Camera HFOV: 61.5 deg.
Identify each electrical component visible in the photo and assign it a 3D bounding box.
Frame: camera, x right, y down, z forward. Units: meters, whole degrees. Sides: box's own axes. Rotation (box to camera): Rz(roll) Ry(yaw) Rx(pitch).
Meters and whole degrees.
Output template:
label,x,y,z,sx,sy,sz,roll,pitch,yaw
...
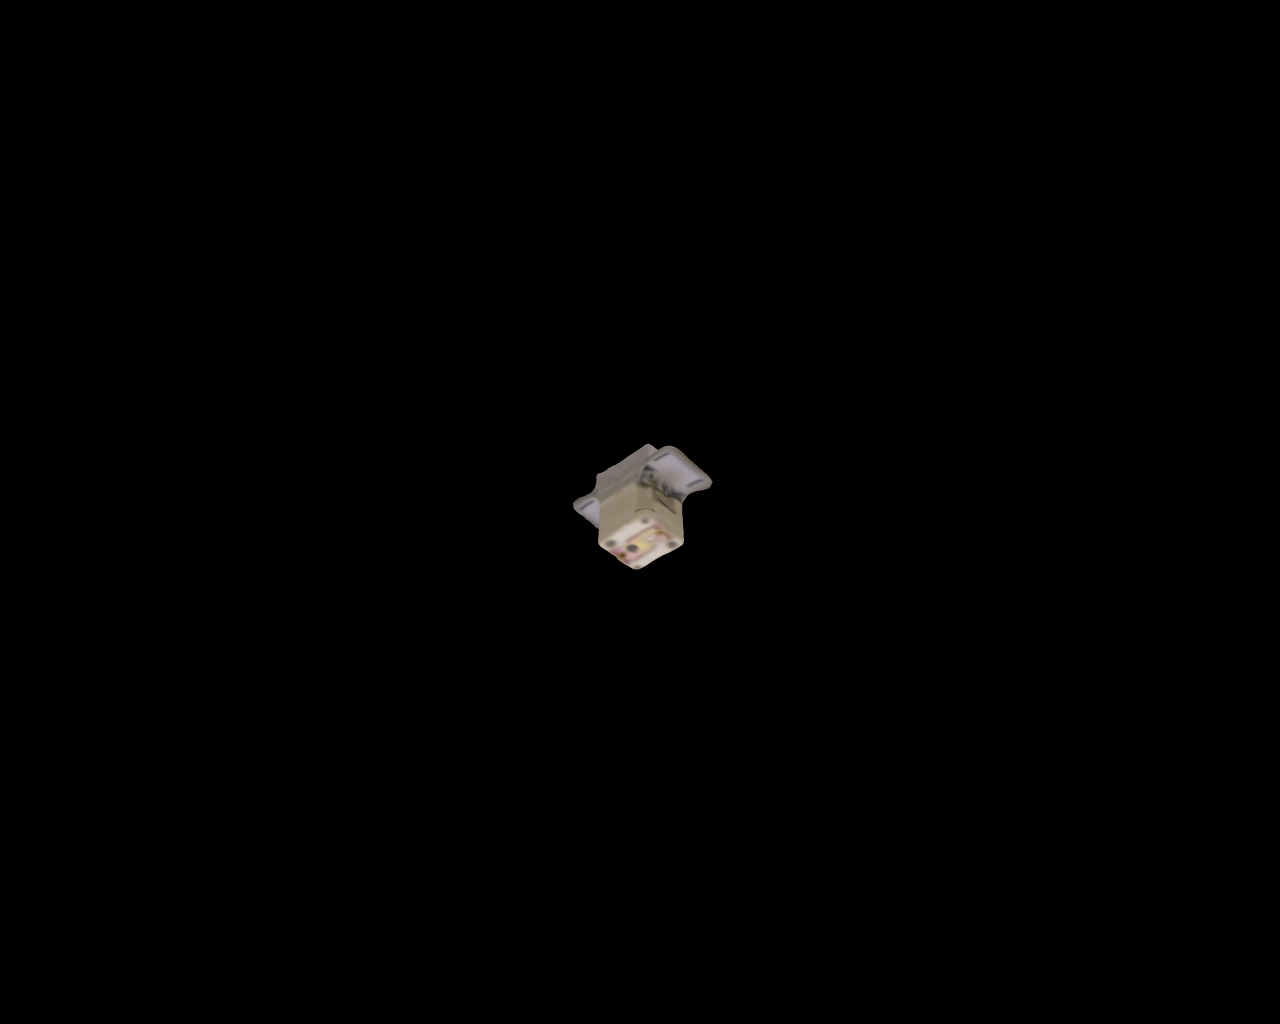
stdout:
label,x,y,z,sx,sy,sz,roll,pitch,yaw
electrical component,0.001,-0.003,0.650,0.081,0.064,0.042,-31,-50,30
